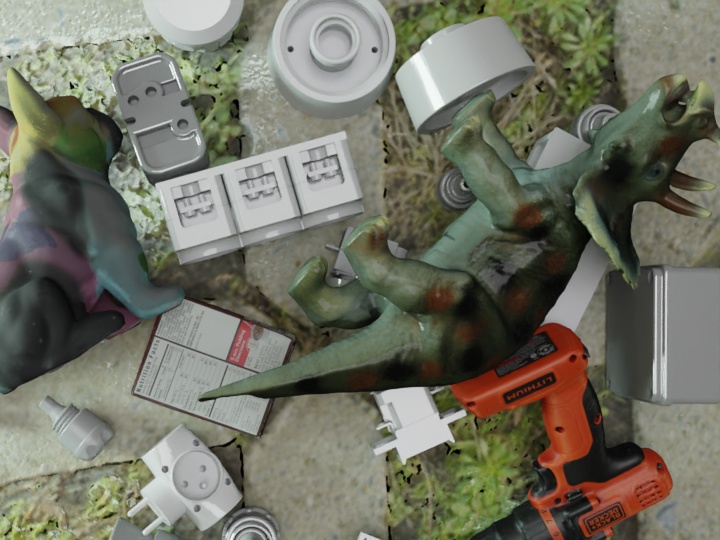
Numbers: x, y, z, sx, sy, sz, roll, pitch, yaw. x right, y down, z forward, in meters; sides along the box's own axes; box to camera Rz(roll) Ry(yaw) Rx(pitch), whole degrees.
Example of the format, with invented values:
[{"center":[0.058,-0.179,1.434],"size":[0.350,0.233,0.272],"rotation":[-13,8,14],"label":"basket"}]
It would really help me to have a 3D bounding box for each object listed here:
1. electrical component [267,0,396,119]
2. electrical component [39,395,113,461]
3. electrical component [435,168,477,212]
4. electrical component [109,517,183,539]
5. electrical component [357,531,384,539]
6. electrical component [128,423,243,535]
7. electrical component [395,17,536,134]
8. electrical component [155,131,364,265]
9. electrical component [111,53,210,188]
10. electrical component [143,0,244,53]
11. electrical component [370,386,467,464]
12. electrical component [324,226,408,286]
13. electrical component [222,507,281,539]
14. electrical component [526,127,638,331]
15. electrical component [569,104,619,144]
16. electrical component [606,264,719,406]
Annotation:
[{"center":[-0.022,-0.182,0.879],"size":[0.108,0.060,0.108],"rotation":[0,88,-5],"label":"electrical component"},{"center":[-0.231,0.124,0.865],"size":[0.061,0.035,0.035],"rotation":[39,85,0],"label":"electrical component"},{"center":[0.082,-0.067,0.885],"size":[0.035,0.061,0.035],"rotation":[0,88,-5],"label":"electrical component"},{"center":[-0.174,0.227,0.862],"size":[0.055,0.045,0.045],"rotation":[18,87,-5],"label":"electrical component"},{"center":[0.041,0.268,0.870],"size":[0.121,0.063,0.078],"rotation":[23,87,-4],"label":"electrical component"},{"center":[-0.148,0.177,0.860],"size":[0.079,0.044,0.077],"rotation":[-40,92,-24],"label":"electrical component"},{"center":[0.080,-0.162,0.867],"size":[0.108,0.108,0.060],"rotation":[-27,85,-5],"label":"electrical component"},{"center":[-0.078,-0.054,0.856],"size":[0.150,0.089,0.061],"rotation":[-16,90,-5],"label":"electrical component"},{"center":[-0.159,-0.117,0.862],"size":[0.054,0.059,0.095],"rotation":[-20,81,-7],"label":"electrical component"},{"center":[-0.134,-0.218,0.876],"size":[0.080,0.051,0.080],"rotation":[0,88,-5],"label":"electrical component"},{"center":[0.042,0.120,0.886],"size":[0.081,0.042,0.063],"rotation":[-23,87,-6],"label":"electrical component"},{"center":[0.000,0.000,0.884],"size":[0.066,0.048,0.055],"rotation":[19,79,-4],"label":"electrical component"},{"center":[-0.087,0.218,0.861],"size":[0.048,0.062,0.048],"rotation":[0,88,-5],"label":"electrical component"},{"center":[0.160,-0.028,0.890],"size":[0.089,0.062,0.150],"rotation":[27,86,-4],"label":"electrical component"},{"center":[0.201,-0.117,0.896],"size":[0.043,0.062,0.043],"rotation":[0,88,-5],"label":"electrical component"},{"center":[0.245,0.051,0.872],"size":[0.056,0.109,0.108],"rotation":[1,88,-7],"label":"electrical component"}]
